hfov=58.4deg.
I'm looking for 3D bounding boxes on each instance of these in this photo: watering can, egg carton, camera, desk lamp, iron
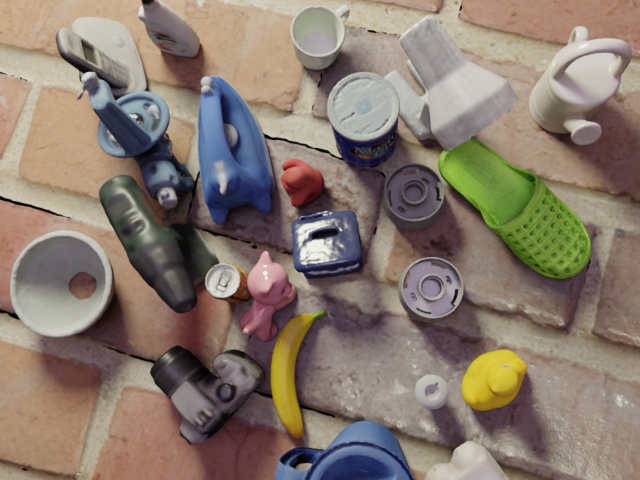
[{"bbox_3d":[0.377,-0.224,0.820,0.101,0.194,0.173,-20,80,3],"label":"watering can"},{"bbox_3d":[0.224,0.368,0.807,0.107,0.069,0.150,-37,79,-1],"label":"egg carton"},{"bbox_3d":[-0.179,0.213,0.856,0.136,0.101,0.143,42,87,10],"label":"camera"},{"bbox_3d":[0.175,-0.216,0.829,0.118,0.213,0.203,-36,79,0],"label":"desk lamp"},{"bbox_3d":[-0.153,-0.164,0.891,0.118,0.141,0.258,-14,80,4],"label":"iron"}]

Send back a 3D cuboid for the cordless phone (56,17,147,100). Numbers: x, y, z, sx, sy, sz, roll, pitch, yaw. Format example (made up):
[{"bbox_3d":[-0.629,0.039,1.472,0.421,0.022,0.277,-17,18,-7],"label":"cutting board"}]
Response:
[{"bbox_3d":[-0.361,-0.308,0.913,0.094,0.185,0.147,-21,80,2],"label":"cordless phone"}]

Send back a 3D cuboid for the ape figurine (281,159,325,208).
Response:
[{"bbox_3d":[-0.033,-0.092,0.893,0.076,0.092,0.078,6,82,7],"label":"ape figurine"}]

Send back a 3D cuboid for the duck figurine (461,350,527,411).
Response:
[{"bbox_3d":[0.253,0.204,0.821,0.104,0.086,0.077,-39,79,-1],"label":"duck figurine"}]

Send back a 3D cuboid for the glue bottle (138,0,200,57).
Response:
[{"bbox_3d":[-0.253,-0.351,0.914,0.078,0.173,0.037,10,82,8],"label":"glue bottle"}]

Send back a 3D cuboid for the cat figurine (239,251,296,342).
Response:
[{"bbox_3d":[-0.083,0.086,0.858,0.067,0.118,0.128,23,84,9],"label":"cat figurine"}]

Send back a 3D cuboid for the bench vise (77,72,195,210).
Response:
[{"bbox_3d":[-0.265,-0.156,0.862,0.121,0.220,0.207,-44,79,-2],"label":"bench vise"}]

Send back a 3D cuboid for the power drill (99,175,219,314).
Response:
[{"bbox_3d":[-0.223,0.014,0.837,0.075,0.208,0.229,-38,79,-1],"label":"power drill"}]

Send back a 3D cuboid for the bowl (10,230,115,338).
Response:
[{"bbox_3d":[-0.396,0.072,0.913,0.167,0.075,0.167,-1,81,6],"label":"bowl"}]

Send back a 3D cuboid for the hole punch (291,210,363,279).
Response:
[{"bbox_3d":[0.008,0.003,0.875,0.108,0.091,0.101,-10,80,4],"label":"hole punch"}]
